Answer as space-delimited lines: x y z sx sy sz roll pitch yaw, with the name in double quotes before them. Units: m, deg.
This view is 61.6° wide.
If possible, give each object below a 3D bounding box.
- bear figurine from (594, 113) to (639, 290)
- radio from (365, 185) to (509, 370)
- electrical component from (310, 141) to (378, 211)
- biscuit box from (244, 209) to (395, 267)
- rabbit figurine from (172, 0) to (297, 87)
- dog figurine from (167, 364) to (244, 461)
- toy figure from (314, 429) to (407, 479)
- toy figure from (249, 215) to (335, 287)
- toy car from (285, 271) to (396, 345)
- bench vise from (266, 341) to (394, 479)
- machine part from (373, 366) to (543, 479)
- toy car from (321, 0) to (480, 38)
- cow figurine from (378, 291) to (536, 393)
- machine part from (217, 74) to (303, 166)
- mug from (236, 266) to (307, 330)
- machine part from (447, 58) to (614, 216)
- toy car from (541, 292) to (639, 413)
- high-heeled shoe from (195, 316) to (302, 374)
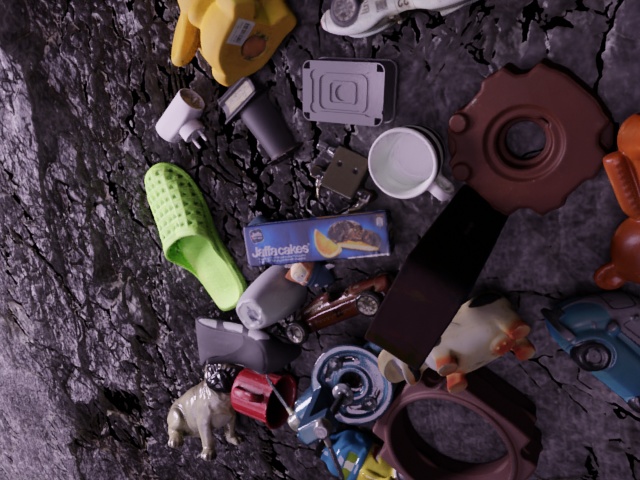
"bear figurine" 0.353 -0.031 0.543 0.120 0.132 0.195 -2 104 0
"radio" 0.141 0.037 0.624 0.073 0.229 0.131 33 126 14
"electrical component" 0.034 -0.085 0.743 0.102 0.045 0.078 22 90 16
"biscuit box" -0.002 -0.002 0.745 0.203 0.063 0.059 -6 96 12
"rabbit figurine" -0.135 -0.301 0.721 0.173 0.122 0.162 54 134 16
"dog figurine" -0.213 0.281 0.998 0.173 0.121 0.190 9 99 21
"toy figure" 0.078 0.369 0.878 0.180 0.082 0.089 20 129 15
"toy figure" -0.046 0.025 0.821 0.154 0.058 0.064 39 160 7
"toy car" 0.029 0.097 0.789 0.202 0.089 0.053 -26 97 35
"bench vise" 0.015 0.228 0.771 0.224 0.240 0.129 -30 90 18
"machine part" 0.194 0.278 0.775 0.201 0.087 0.201 35 121 10
"toy car" 0.096 -0.272 0.614 0.202 0.073 0.056 -7 105 30
"cow figurine" 0.165 0.130 0.709 0.195 0.127 0.085 -28 124 9
"machine part" -0.087 -0.171 0.776 0.084 0.039 0.139 -40 86 25
"mug" -0.089 0.096 0.840 0.110 0.107 0.080 -24 96 31
"machine part" 0.236 -0.114 0.614 0.180 0.056 0.179 10 114 23
"toy car" 0.348 0.116 0.621 0.161 0.109 0.103 38 105 -1
"high-heeled shoe" -0.127 0.165 0.892 0.249 0.145 0.086 -162 67 -72
